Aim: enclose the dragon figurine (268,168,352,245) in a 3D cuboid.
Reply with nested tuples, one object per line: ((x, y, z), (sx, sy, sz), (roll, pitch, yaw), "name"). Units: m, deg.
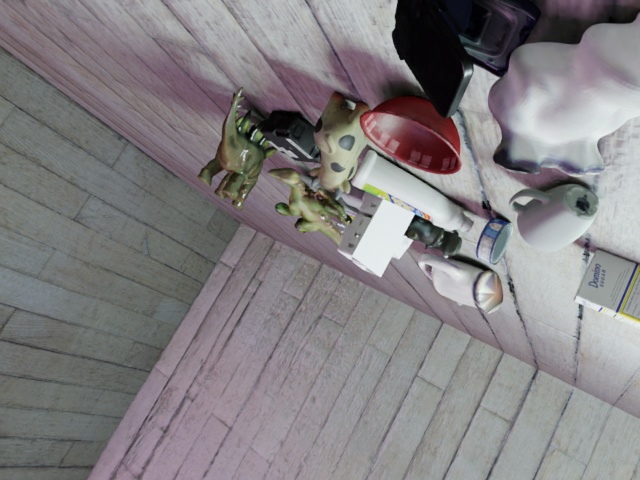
((0.004, -0.071, 1.421), (0.405, 0.123, 0.244), (40, -10, -26), "dragon figurine")

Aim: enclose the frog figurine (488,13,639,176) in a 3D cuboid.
((0.231, -0.141, 0.452), (0.137, 0.126, 0.155), (17, -44, -3), "frog figurine")

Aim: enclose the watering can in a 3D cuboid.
((0.405, 0.133, 1.427), (0.226, 0.105, 0.342), (20, -13, 45), "watering can")
